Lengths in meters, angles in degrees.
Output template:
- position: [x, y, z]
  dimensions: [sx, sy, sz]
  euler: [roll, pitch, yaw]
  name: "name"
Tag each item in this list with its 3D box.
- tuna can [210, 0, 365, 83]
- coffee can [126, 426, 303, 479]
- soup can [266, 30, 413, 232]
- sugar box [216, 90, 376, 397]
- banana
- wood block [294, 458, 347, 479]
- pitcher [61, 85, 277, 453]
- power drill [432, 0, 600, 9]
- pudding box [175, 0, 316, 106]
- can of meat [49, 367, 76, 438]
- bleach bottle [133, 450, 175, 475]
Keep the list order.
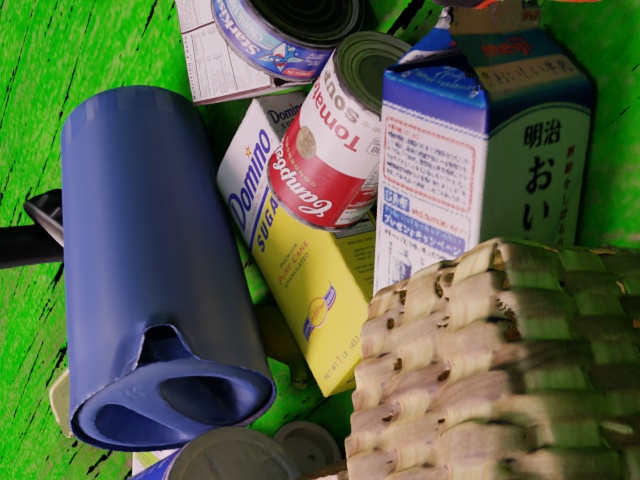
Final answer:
- position: [-0.018, -0.136, 0.615]
  dimensions: [0.034, 0.085, 0.086]
  euler: [-44, 66, 51]
  name: "tuna can"
- position: [-0.083, 0.192, 0.719]
  dimensions: [0.141, 0.102, 0.103]
  euler: [-38, 71, 52]
  name: "coffee can"
- position: [0.019, -0.060, 0.608]
  dimensions: [0.068, 0.068, 0.102]
  euler: [61, 143, 21]
  name: "soup can"
- position: [-0.005, 0.001, 0.684]
  dimensions: [0.176, 0.048, 0.093]
  euler: [59, 143, 21]
  name: "sugar box"
- position: [-0.066, 0.086, 0.791]
  dimensions: [0.198, 0.037, 0.069]
  euler: [-23, 40, 53]
  name: "banana"
- position: [0.059, 0.228, 0.639]
  dimensions: [0.091, 0.090, 0.206]
  euler: [-33, 75, 55]
  name: "wood block"
- position: [-0.117, 0.021, 0.749]
  dimensions: [0.149, 0.144, 0.243]
  euler: [-35, 53, 32]
  name: "pitcher"
- position: [0.041, -0.187, 0.441]
  dimensions: [0.057, 0.184, 0.187]
  euler: [-26, 71, 55]
  name: "power drill"
- position: [-0.052, -0.140, 0.707]
  dimensions: [0.114, 0.039, 0.090]
  euler: [1, 104, 57]
  name: "pudding box"
- position: [-0.190, 0.137, 0.970]
  dimensions: [0.102, 0.083, 0.057]
  euler: [-43, 67, 53]
  name: "can of meat"
- position: [-0.121, 0.201, 0.915]
  dimensions: [0.103, 0.067, 0.251]
  euler: [23, 118, 47]
  name: "bleach bottle"
